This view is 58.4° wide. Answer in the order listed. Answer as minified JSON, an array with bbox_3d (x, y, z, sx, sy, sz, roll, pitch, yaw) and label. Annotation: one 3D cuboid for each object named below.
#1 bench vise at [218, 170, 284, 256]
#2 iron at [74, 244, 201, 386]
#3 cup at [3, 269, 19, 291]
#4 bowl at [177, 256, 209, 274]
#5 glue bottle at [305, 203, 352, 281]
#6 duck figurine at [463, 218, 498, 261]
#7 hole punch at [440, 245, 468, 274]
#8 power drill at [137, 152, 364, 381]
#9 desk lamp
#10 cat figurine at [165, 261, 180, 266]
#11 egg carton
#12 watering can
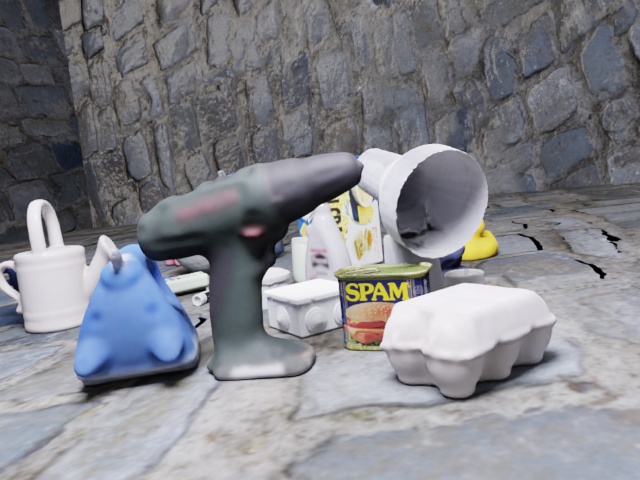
[{"bbox_3d":[-0.169,-0.062,1.364,0.207,0.220,0.121,-5,7,7],"label":"bench vise"},{"bbox_3d":[-0.203,0.066,0.650,0.119,0.141,0.258,-7,7,-9],"label":"iron"},{"bbox_3d":[-0.475,0.083,0.949,0.118,0.095,0.091,-7,7,-4],"label":"cup"},{"bbox_3d":[-0.239,0.033,1.243,0.167,0.075,0.167,-6,7,1],"label":"bowl"},{"bbox_3d":[0.008,0.003,0.859,0.077,0.173,0.037,0,9,39],"label":"glue bottle"},{"bbox_3d":[0.295,-0.011,1.090,0.105,0.086,0.077,-12,9,-41],"label":"duck figurine"},{"bbox_3d":[0.179,0.016,0.949,0.109,0.091,0.100,-10,8,-33],"label":"hole punch"},{"bbox_3d":[-0.062,0.027,0.573,0.229,0.208,0.076,-5,7,7],"label":"power drill"},{"bbox_3d":[0.101,-0.006,0.685,0.118,0.213,0.202,-9,7,-23],"label":"desk lamp"},{"bbox_3d":[-0.333,-0.002,1.437,0.067,0.118,0.128,-2,8,32],"label":"cat figurine"},{"bbox_3d":[0.133,0.084,0.514,0.151,0.069,0.107,-11,9,-37],"label":"egg carton"},{"bbox_3d":[-0.400,0.034,0.872,0.173,0.194,0.100,-10,8,-27],"label":"watering can"}]
